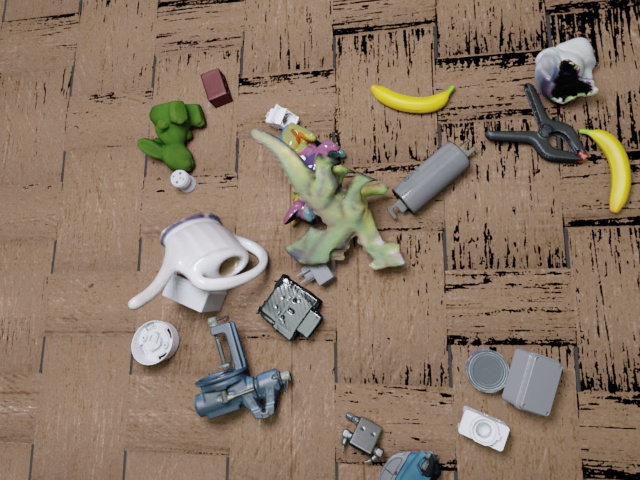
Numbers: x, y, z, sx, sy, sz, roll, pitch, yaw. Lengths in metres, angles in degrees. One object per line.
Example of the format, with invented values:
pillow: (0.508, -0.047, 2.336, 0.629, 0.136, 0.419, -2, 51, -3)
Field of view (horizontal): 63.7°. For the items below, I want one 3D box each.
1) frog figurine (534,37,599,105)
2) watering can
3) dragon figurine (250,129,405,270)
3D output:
frog figurine: (0.538, -0.380, 1.134, 0.137, 0.163, 0.120, 21, -40, -5)
watering can: (-0.282, 0.040, 1.134, 0.350, 0.102, 0.228, -13, 42, -39)
dragon figurine: (0.003, -0.056, 1.107, 0.410, 0.241, 0.123, 23, 8, -1)
